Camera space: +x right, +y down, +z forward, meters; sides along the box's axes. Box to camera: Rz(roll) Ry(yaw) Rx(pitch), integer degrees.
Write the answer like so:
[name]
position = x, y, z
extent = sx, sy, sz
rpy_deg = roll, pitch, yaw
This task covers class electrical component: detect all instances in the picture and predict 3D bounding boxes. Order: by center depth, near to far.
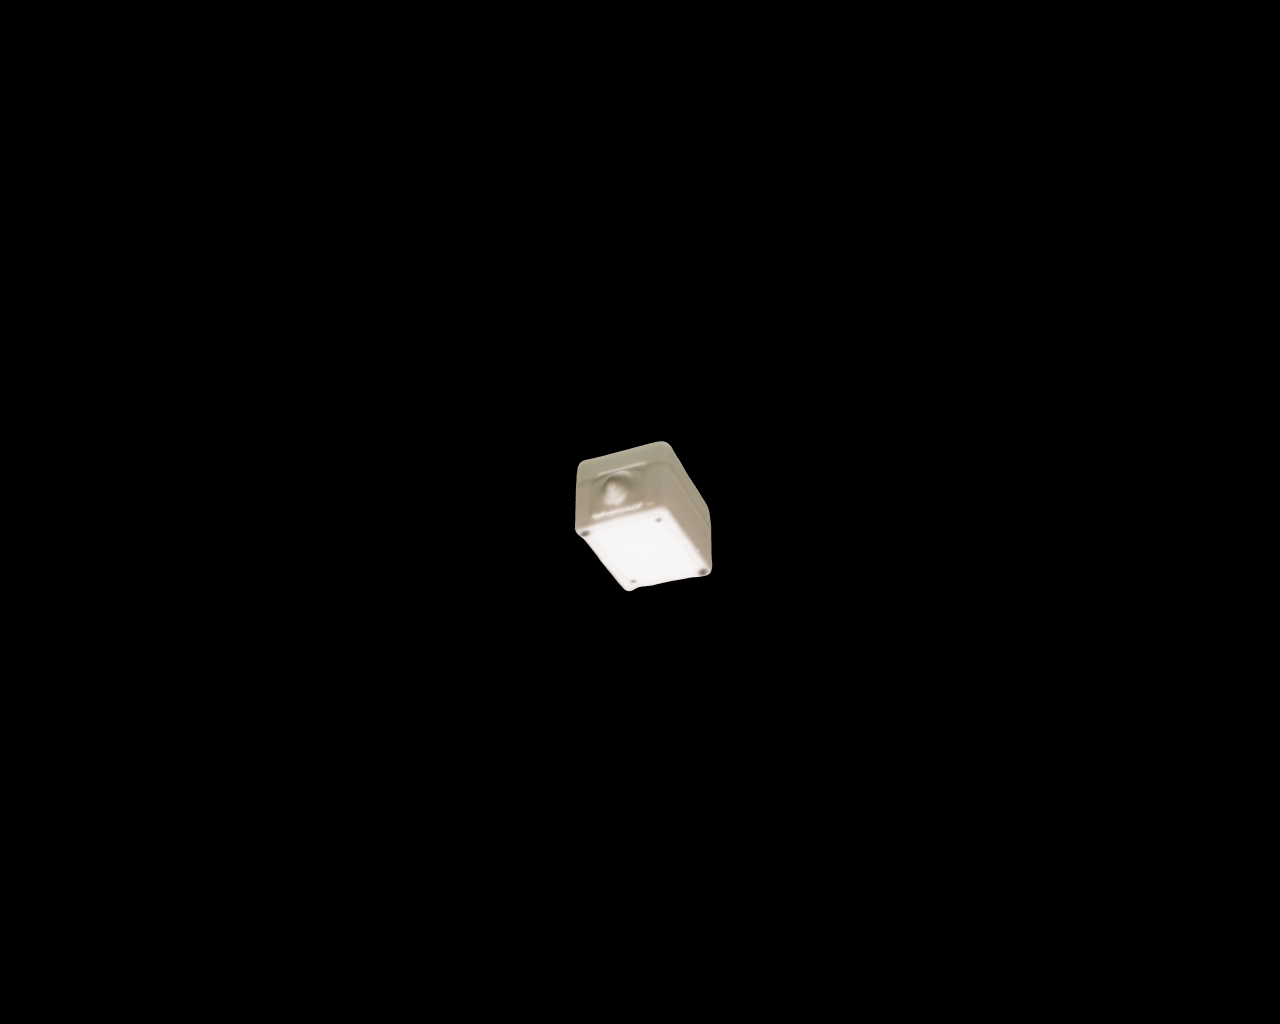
[electrical component]
position = 0.001, -0.003, 0.650
extent = 0.062, 0.061, 0.096
rpy_deg = -13, -38, 18
